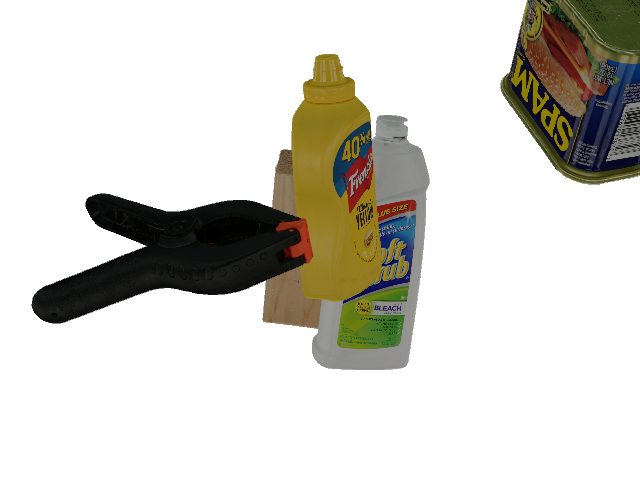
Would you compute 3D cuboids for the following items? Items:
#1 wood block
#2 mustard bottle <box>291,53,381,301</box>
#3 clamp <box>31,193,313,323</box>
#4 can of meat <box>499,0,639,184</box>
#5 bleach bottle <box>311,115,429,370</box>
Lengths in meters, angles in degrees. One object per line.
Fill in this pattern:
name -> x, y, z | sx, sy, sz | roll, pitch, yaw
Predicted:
wood block -> -0.019, -0.002, 1.366 | 0.090, 0.206, 0.090 | 7, 25, 1
mustard bottle -> 0.012, -0.054, 0.861 | 0.058, 0.192, 0.096 | 6, 24, 27
clamp -> -0.094, 0.011, 0.666 | 0.172, 0.039, 0.120 | 0, 43, 21
can of meat -> 0.146, -0.096, 0.578 | 0.057, 0.084, 0.102 | -11, 48, -15
bleach bottle -> 0.051, 0.002, 1.055 | 0.102, 0.251, 0.068 | 2, 18, -8
